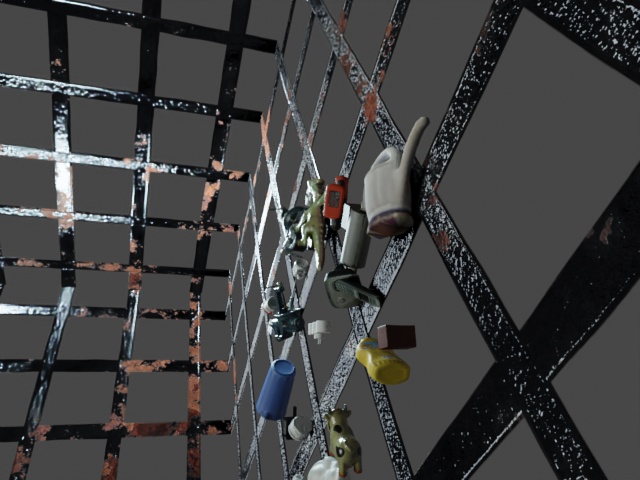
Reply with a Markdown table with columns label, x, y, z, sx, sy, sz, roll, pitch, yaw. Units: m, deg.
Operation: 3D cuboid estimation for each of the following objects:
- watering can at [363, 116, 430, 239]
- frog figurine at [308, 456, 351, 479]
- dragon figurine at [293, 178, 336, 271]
| label | x | y | z | sx | sy | sz | roll | pitch | yaw |
| --- | --- | --- | --- | --- | --- | --- | --- | --- | --- |
| watering can | 0.182 | -0.134 | 1.264 | 0.342 | 0.104 | 0.228 | 131 | 140 | -62 |
| frog figurine | 0.026 | 0.705 | 1.497 | 0.156 | 0.123 | 0.140 | 103 | -176 | -62 |
| dragon figurine | 0.006 | -0.093 | 1.841 | 0.419 | 0.122 | 0.238 | -113 | 41 | -54 |
